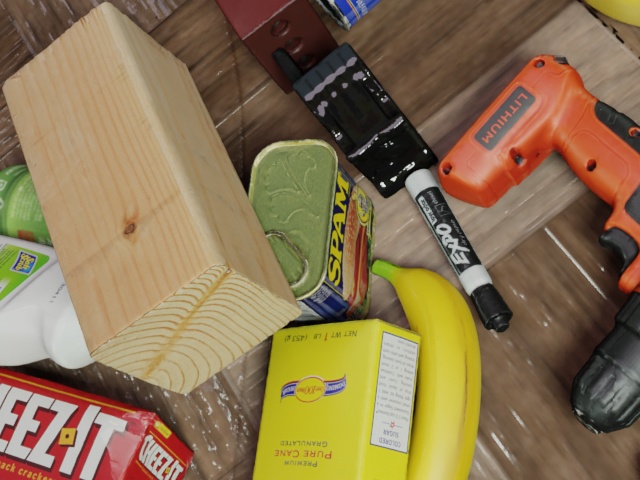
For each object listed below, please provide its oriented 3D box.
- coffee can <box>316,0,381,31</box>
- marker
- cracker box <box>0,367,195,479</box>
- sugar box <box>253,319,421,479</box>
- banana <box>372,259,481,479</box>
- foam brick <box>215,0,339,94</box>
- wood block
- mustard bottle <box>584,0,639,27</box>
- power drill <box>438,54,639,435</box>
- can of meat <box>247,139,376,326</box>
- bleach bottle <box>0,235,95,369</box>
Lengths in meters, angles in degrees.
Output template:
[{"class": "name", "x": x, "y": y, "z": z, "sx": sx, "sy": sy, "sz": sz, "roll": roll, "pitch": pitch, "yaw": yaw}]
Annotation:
[{"class": "coffee can", "x": 0.039, "y": -0.227, "z": 0.726, "sx": 0.140, "sy": 0.102, "sz": 0.103, "roll": -40, "pitch": 60, "yaw": 5}, {"class": "marker", "x": 0.085, "y": 0.006, "z": 0.658, "sx": 0.020, "sy": 0.020, "sz": 0.121, "roll": -32, "pitch": 57, "yaw": 9}, {"class": "cracker box", "x": -0.200, "y": 0.192, "z": 0.658, "sx": 0.164, "sy": 0.072, "sz": 0.213, "roll": 11, "pitch": 60, "yaw": 26}, {"class": "sugar box", "x": 0.003, "y": 0.138, "z": 0.614, "sx": 0.094, "sy": 0.048, "sz": 0.176, "roll": -12, "pitch": 62, "yaw": 46}, {"class": "banana", "x": 0.064, "y": 0.098, "z": 0.629, "sx": 0.070, "sy": 0.037, "sz": 0.198, "roll": -25, "pitch": 55, "yaw": 45}, {"class": "foam brick", "x": -0.028, "y": -0.151, "z": 0.740, "sx": 0.053, "sy": 0.078, "sz": 0.051, "roll": -35, "pitch": 59, "yaw": 8}, {"class": "wood block", "x": -0.104, "y": -0.027, "z": 0.626, "sx": 0.091, "sy": 0.090, "sz": 0.206, "roll": -35, "pitch": 56, "yaw": 14}, {"class": "mustard bottle", "x": 0.252, "y": -0.141, "z": 0.624, "sx": 0.096, "sy": 0.058, "sz": 0.192, "roll": -47, "pitch": 59, "yaw": -3}, {"class": "power drill", "x": 0.160, "y": -0.007, "z": 0.615, "sx": 0.184, "sy": 0.057, "sz": 0.188, "roll": -48, "pitch": 61, "yaw": -1}, {"class": "can of meat", "x": -0.004, "y": 0.001, "z": 0.666, "sx": 0.058, "sy": 0.083, "sz": 0.102, "roll": -2, "pitch": 69, "yaw": 23}, {"class": "bleach bottle", "x": -0.222, "y": 0.044, "z": 0.705, "sx": 0.251, "sy": 0.068, "sz": 0.102, "roll": 8, "pitch": 52, "yaw": 31}]
